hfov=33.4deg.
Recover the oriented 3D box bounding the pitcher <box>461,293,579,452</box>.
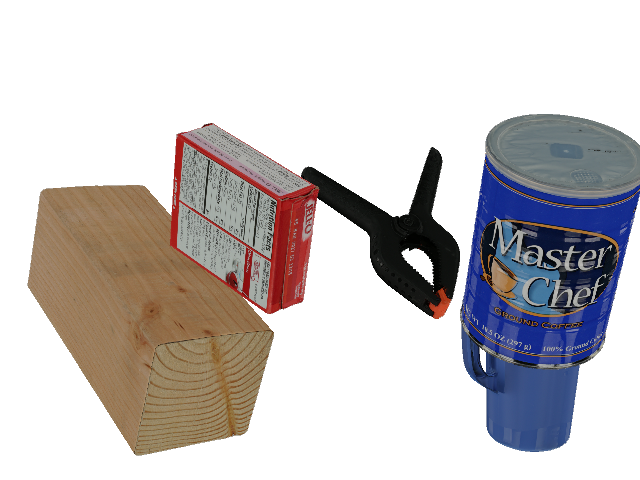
[{"bbox_3d":[0.262,0.142,1.361,0.149,0.243,0.144,5,16,17],"label":"pitcher"}]

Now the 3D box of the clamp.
[{"bbox_3d":[0.076,-0.011,1.106,0.164,0.210,0.036,-5,-36,-15],"label":"clamp"}]

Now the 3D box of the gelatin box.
[{"bbox_3d":[-0.043,-0.013,0.583,0.089,0.073,0.030,32,39,34],"label":"gelatin box"}]

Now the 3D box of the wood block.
[{"bbox_3d":[-0.130,0.048,0.769,0.090,0.091,0.206,-4,33,-36],"label":"wood block"}]

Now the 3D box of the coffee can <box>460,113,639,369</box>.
[{"bbox_3d":[0.153,0.000,0.716,0.103,0.140,0.103,2,33,-2],"label":"coffee can"}]
